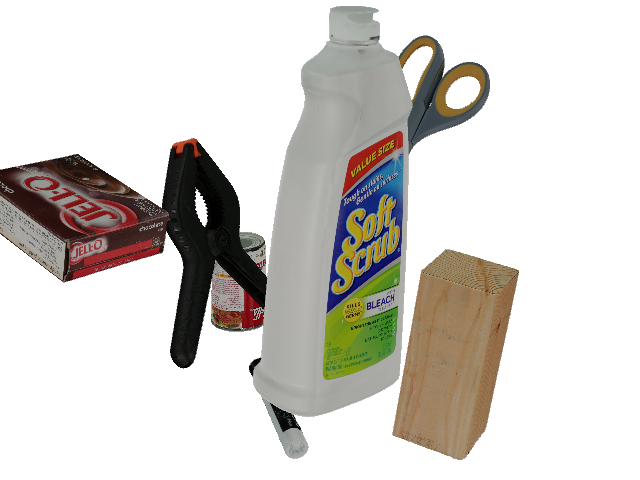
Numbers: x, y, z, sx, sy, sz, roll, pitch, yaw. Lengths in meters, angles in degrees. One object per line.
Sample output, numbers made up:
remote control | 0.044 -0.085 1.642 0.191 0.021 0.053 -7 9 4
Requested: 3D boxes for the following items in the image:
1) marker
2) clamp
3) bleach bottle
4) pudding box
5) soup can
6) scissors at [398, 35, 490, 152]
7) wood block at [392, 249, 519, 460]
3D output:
marker | -0.036 0.133 0.870 0.020 0.020 0.121 0 27 -20
clamp | -0.100 0.005 1.037 0.036 0.210 0.164 -9 1 36
bleach bottle | 0.010 -0.020 0.679 0.102 0.251 0.068 -15 26 -38
pudding box | -0.179 -0.019 0.767 0.114 0.039 0.089 29 30 33
soup can | -0.098 0.048 1.262 0.068 0.102 0.068 0 20 0
scissors | 0.086 -0.079 0.915 0.096 0.202 0.016 9 -11 19
wood block | 0.152 0.128 1.206 0.090 0.206 0.090 17 23 22
